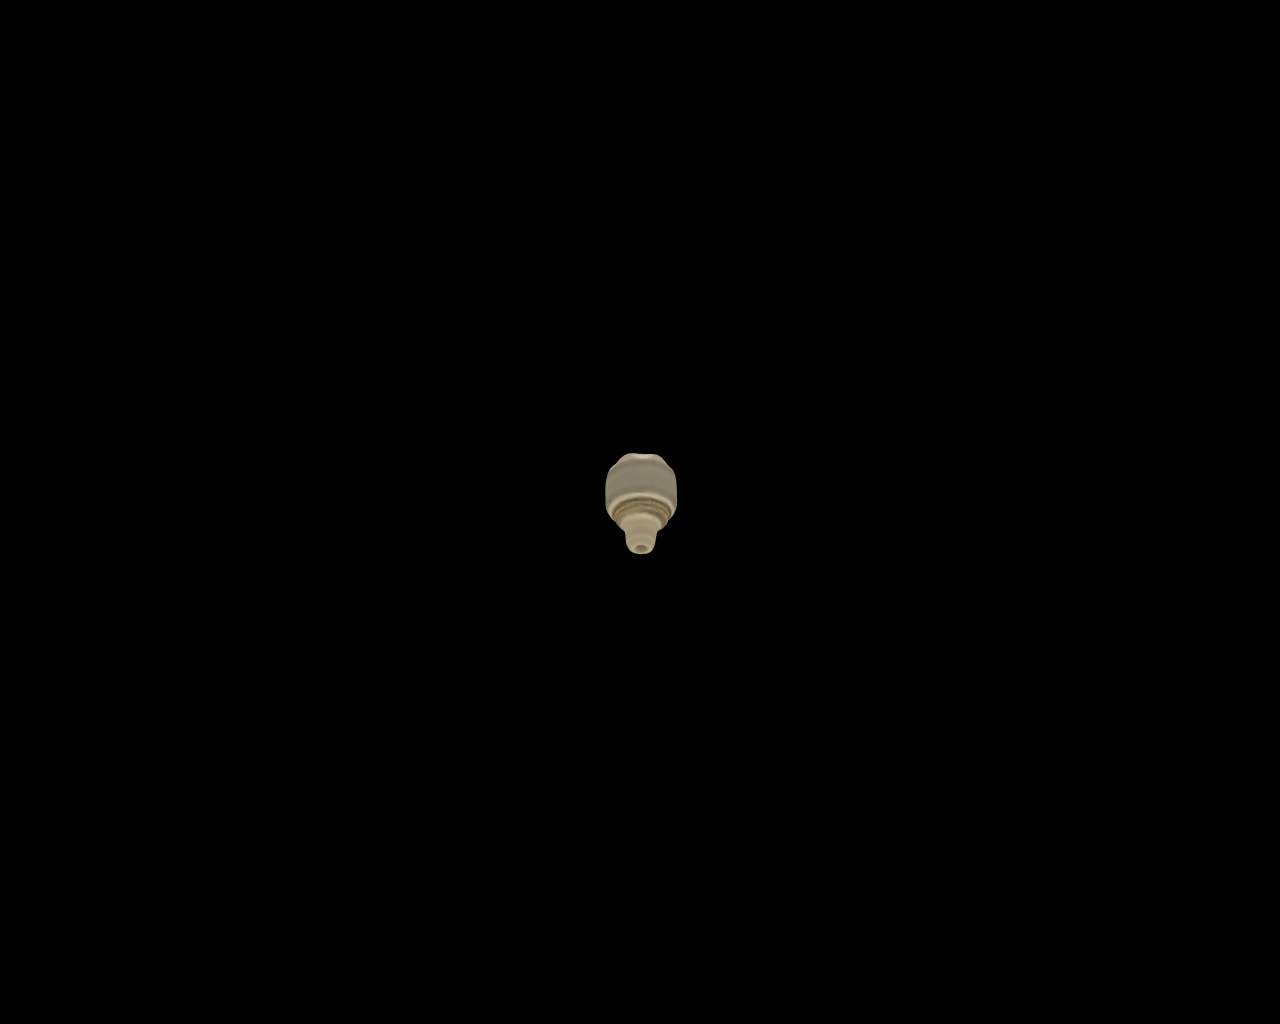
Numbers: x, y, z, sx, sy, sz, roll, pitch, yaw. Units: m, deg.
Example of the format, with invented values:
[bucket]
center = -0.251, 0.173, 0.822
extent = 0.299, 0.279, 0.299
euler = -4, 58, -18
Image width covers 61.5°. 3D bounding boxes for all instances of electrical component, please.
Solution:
[electrical component]
center = 0.001, -0.003, 0.650
extent = 0.043, 0.062, 0.043
euler = 0, -35, 0
